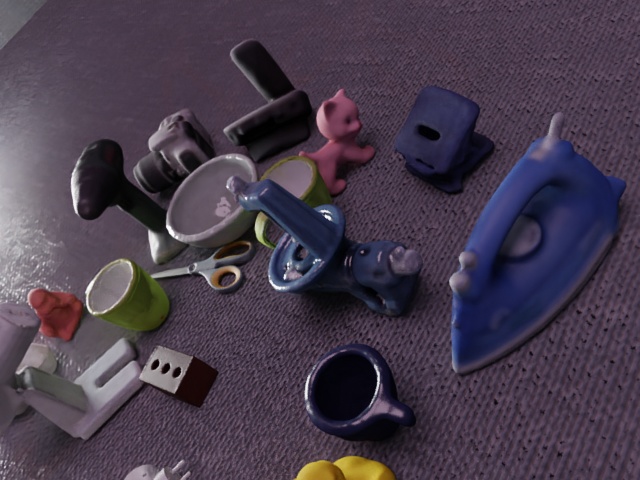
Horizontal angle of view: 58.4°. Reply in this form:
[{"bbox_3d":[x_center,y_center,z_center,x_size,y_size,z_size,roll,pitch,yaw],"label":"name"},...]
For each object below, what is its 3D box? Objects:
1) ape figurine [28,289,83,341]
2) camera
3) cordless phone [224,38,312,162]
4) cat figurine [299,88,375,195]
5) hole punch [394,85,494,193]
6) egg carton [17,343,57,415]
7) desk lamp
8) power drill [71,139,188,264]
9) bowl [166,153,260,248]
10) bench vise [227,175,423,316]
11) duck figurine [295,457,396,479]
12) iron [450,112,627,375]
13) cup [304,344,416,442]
[{"bbox_3d":[-0.439,0.113,0.941,0.078,0.092,0.076,-40,44,0],"label":"ape figurine"},{"bbox_3d":[-0.273,-0.158,1.039,0.136,0.101,0.143,-30,45,10],"label":"camera"},{"bbox_3d":[-0.108,-0.231,0.925,0.147,0.186,0.094,-27,45,14],"label":"cordless phone"},{"bbox_3d":[0.018,-0.150,0.824,0.128,0.118,0.067,-50,45,-10],"label":"cat figurine"},{"bbox_3d":[0.153,-0.131,0.738,0.101,0.091,0.108,-45,44,-5],"label":"hole punch"},{"bbox_3d":[-0.487,0.226,0.899,0.150,0.070,0.107,-28,45,13],"label":"egg carton"},{"bbox_3d":[-0.384,0.184,0.759,0.203,0.214,0.117,-45,44,-5],"label":"desk lamp"},{"bbox_3d":[-0.300,-0.057,0.899,0.075,0.209,0.229,-35,44,5],"label":"power drill"},{"bbox_3d":[-0.151,-0.049,0.888,0.167,0.075,0.167,-18,48,21],"label":"bowl"},{"bbox_3d":[0.008,-0.008,0.644,0.206,0.220,0.121,-12,51,27],"label":"bench vise"},{"bbox_3d":[0.016,0.237,0.540,0.104,0.086,0.077,-20,48,20],"label":"duck figurine"},{"bbox_3d":[0.191,0.004,0.569,0.118,0.142,0.258,27,73,44],"label":"iron"},{"bbox_3d":[0.054,0.165,0.565,0.117,0.095,0.092,13,64,40],"label":"cup"}]
